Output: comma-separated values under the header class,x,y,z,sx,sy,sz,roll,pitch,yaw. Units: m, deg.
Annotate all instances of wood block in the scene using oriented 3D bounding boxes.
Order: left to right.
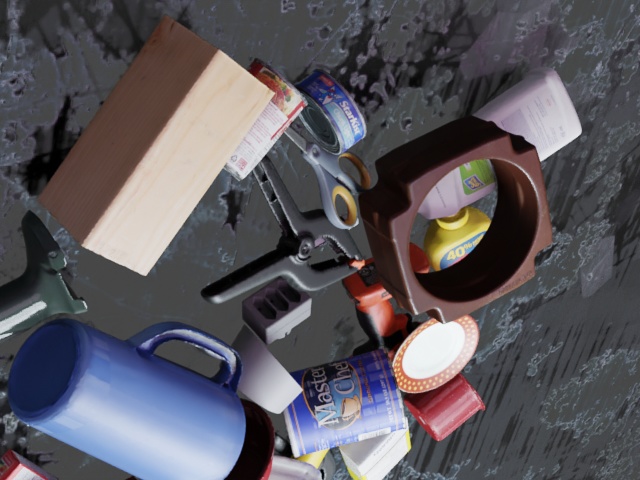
class,x,y,z,sx,sy,sz,roll,pitch,yaw
wood block,-0.149,-0.085,0.969,0.206,0.091,0.090,-54,141,3

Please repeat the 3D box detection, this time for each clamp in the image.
class,x,y,z,sx,sy,sz,roll,pitch,yaw
clamp,-0.028,-0.005,1.164,0.209,0.036,0.164,7,101,-43
clamp,-0.007,0.283,1.422,0.120,0.039,0.171,-28,133,-19

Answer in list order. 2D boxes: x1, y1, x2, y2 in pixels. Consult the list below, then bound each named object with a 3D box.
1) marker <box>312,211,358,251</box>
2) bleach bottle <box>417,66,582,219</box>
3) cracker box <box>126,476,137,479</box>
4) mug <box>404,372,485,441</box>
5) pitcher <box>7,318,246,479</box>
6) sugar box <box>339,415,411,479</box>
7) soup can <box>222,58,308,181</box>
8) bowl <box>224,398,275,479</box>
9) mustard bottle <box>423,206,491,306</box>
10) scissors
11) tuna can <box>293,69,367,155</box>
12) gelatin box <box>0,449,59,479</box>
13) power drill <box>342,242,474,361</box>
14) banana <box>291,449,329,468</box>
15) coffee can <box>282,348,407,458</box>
class,x,y,z,sx,sy,sz,roll,pitch,yaw
marker,-0.008,0.002,1.223,0.121,0.020,0.020,-30,136,-23
bleach bottle,0.191,-0.107,1.287,0.250,0.068,0.102,-31,102,-14
cracker box,-0.266,0.397,1.238,0.163,0.072,0.214,-22,131,-32
mug,0.172,0.231,1.525,0.081,0.093,0.117,-38,175,-8
pitcher,-0.190,0.161,1.094,0.145,0.149,0.242,-19,145,27
sugar box,0.077,0.282,1.455,0.093,0.048,0.176,-43,157,-13
soup can,-0.070,-0.116,1.037,0.102,0.069,0.068,-50,140,-1
bowl,-0.114,0.259,1.202,0.162,0.162,0.055,-41,130,-12
mustard bottle,0.183,0.011,1.379,0.096,0.058,0.191,-29,136,-5
scissors,-0.007,-0.074,1.140,0.201,0.016,0.096,21,69,-50
tuna can,0.007,-0.130,1.086,0.033,0.086,0.086,-38,139,-14
gelatin box,-0.320,0.269,1.122,0.073,0.030,0.089,-47,141,-8
power drill,0.109,0.094,1.352,0.184,0.057,0.187,-24,132,-11
banana,0.002,0.265,1.368,0.198,0.037,0.069,-54,133,-6
coffee can,0.024,0.198,1.297,0.140,0.103,0.103,-14,133,-3
